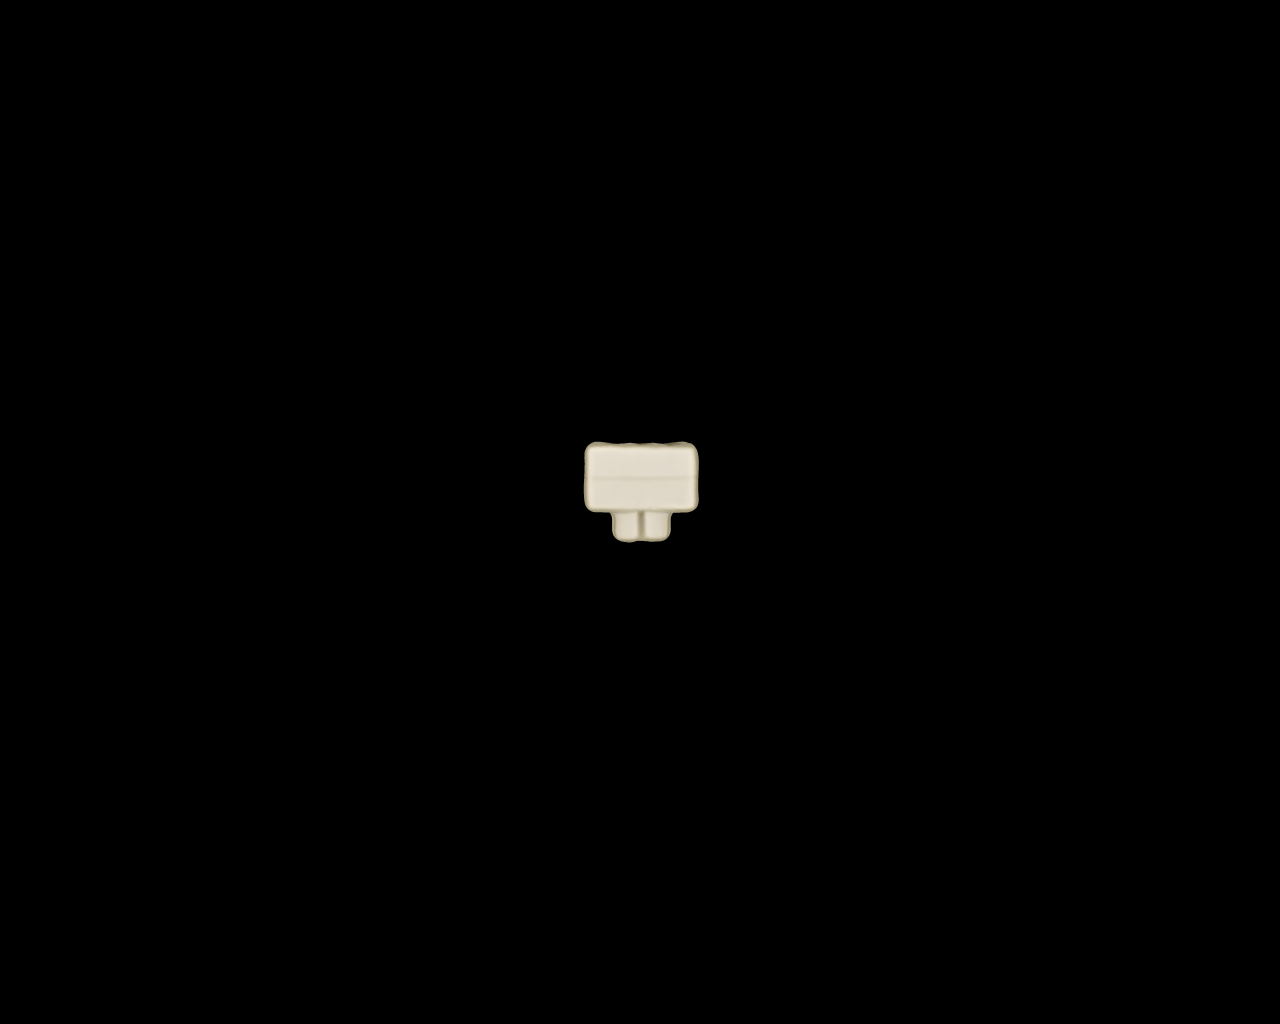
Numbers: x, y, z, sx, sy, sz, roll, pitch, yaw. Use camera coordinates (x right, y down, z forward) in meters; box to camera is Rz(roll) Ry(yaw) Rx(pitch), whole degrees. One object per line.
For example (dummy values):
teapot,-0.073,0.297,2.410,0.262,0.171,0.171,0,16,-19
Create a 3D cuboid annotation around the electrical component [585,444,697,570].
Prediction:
electrical component,0.001,-0.003,0.650,0.066,0.076,0.047,0,4,0
